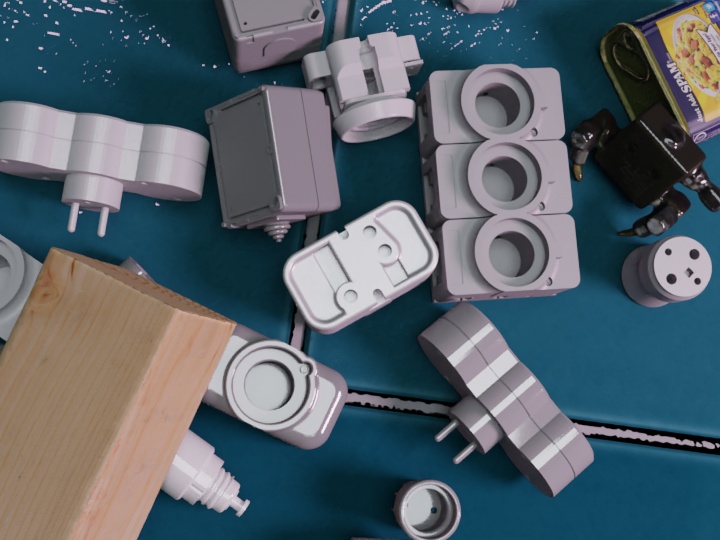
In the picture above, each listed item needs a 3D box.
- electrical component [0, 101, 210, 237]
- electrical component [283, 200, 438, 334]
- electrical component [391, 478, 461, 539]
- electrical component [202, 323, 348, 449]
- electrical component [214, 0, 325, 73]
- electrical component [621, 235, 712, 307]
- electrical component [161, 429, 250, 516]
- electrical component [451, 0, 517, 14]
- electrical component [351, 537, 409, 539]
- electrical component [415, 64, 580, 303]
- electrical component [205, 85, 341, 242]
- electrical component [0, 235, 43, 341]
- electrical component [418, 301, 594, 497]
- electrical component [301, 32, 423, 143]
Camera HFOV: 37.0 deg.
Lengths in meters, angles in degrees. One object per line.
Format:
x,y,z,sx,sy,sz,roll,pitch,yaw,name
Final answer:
-0.171,-0.059,0.694,0.138,0.052,0.073,9,81,-8,electrical component
0.000,0.000,0.705,0.095,0.059,0.053,-29,84,-4,electrical component
0.041,0.155,0.700,0.040,0.046,0.040,1,82,-8,electrical component
-0.059,0.074,0.689,0.095,0.059,0.053,27,79,-4,electrical component
-0.067,-0.189,0.726,0.062,0.061,0.096,-14,77,-10,electrical component
0.211,0.001,0.742,0.045,0.055,0.045,1,83,-7,electrical component
-0.105,0.129,0.685,0.078,0.040,0.040,36,79,-3,electrical component
0.097,-0.199,0.762,0.061,0.035,0.035,-1,83,-11,electrical component
-0.006,0.239,0.678,0.074,0.052,0.138,4,82,-8,electrical component
0.092,-0.057,0.728,0.089,0.062,0.150,-3,83,-9,electrical component
-0.053,-0.066,0.700,0.061,0.062,0.096,-4,84,-46,electrical component
-0.223,0.009,0.664,0.089,0.055,0.050,31,79,13,electrical component
0.083,0.096,0.711,0.074,0.052,0.138,-39,90,-11,electrical component
0.005,-0.121,0.727,0.078,0.058,0.057,-13,82,-10,electrical component
